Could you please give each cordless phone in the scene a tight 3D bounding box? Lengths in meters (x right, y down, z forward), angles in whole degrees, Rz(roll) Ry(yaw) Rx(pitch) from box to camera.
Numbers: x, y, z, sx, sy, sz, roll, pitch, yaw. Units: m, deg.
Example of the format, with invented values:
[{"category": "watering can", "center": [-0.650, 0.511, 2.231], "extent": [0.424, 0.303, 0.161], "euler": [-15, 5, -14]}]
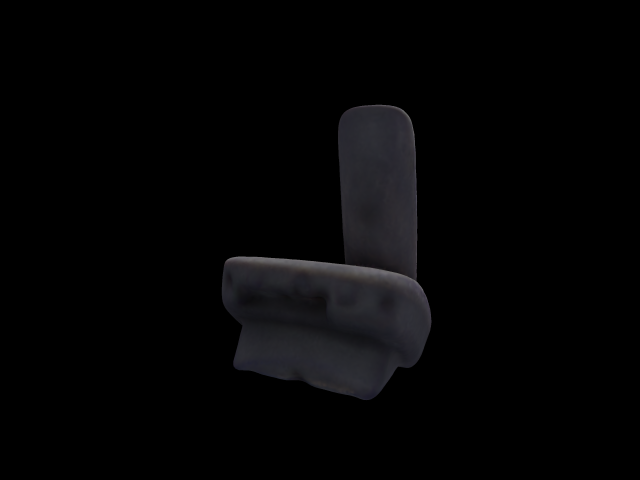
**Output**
[{"category": "cordless phone", "center": [0.004, 0.001, 0.400], "extent": [0.147, 0.185, 0.094], "euler": [4, 12, 19]}]
